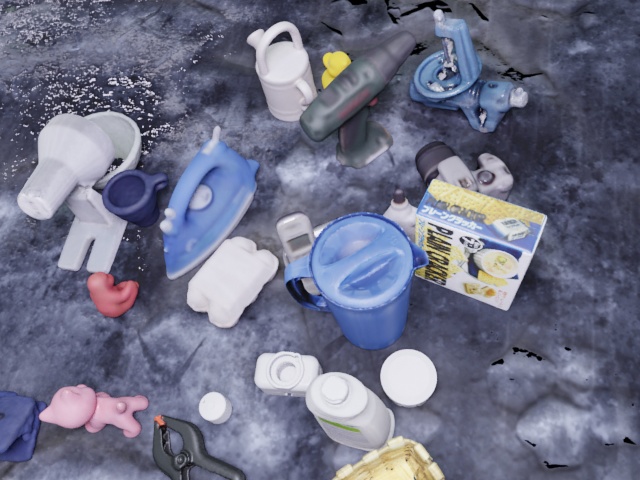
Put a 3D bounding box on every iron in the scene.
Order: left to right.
[{"bbox_3d":[-0.211,-0.066,0.982,0.118,0.142,0.258,20,68,18],"label":"iron"}]

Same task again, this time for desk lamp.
[{"bbox_3d":[-0.415,-0.076,0.976,0.117,0.214,0.203,4,64,11],"label":"desk lamp"}]

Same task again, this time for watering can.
[{"bbox_3d":[-0.073,-0.321,1.058,0.172,0.194,0.101,26,70,20],"label":"watering can"}]

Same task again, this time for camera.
[{"bbox_3d":[0.230,-0.111,0.961,0.143,0.101,0.136,-24,63,-4],"label":"camera"}]

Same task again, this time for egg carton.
[{"bbox_3d":[-0.144,0.068,0.945,0.107,0.069,0.150,31,72,21],"label":"egg carton"}]

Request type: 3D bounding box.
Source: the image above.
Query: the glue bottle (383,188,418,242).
[{"bbox_3d":[0.127,-0.032,0.896,0.078,0.173,0.037,12,66,15],"label":"glue bottle"}]

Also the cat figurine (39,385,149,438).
[{"bbox_3d":[-0.341,0.251,0.856,0.127,0.118,0.067,0,64,9],"label":"cat figurine"}]

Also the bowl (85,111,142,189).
[{"bbox_3d":[-0.411,-0.159,1.096,0.167,0.075,0.167,-3,63,7],"label":"bowl"}]

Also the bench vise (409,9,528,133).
[{"bbox_3d":[0.256,-0.298,0.983,0.207,0.220,0.121,8,65,12],"label":"bench vise"}]

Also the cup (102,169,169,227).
[{"bbox_3d":[-0.315,-0.072,1.027,0.118,0.095,0.091,-27,63,-5],"label":"cup"}]

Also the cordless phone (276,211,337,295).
[{"bbox_3d":[0.008,0.003,0.890,0.147,0.185,0.094,-25,63,-4],"label":"cordless phone"}]

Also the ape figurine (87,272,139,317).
[{"bbox_3d":[-0.354,0.083,0.956,0.077,0.092,0.076,19,68,17],"label":"ape figurine"}]

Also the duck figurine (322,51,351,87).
[{"bbox_3d":[0.044,-0.320,1.101,0.077,0.086,0.104,-41,65,-12],"label":"duck figurine"}]

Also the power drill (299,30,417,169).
[{"bbox_3d":[0.073,-0.225,0.981,0.230,0.209,0.075,-38,64,-11],"label":"power drill"}]

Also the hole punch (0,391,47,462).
[{"bbox_3d":[-0.497,0.282,0.879,0.108,0.091,0.101,0,64,9],"label":"hole punch"}]
